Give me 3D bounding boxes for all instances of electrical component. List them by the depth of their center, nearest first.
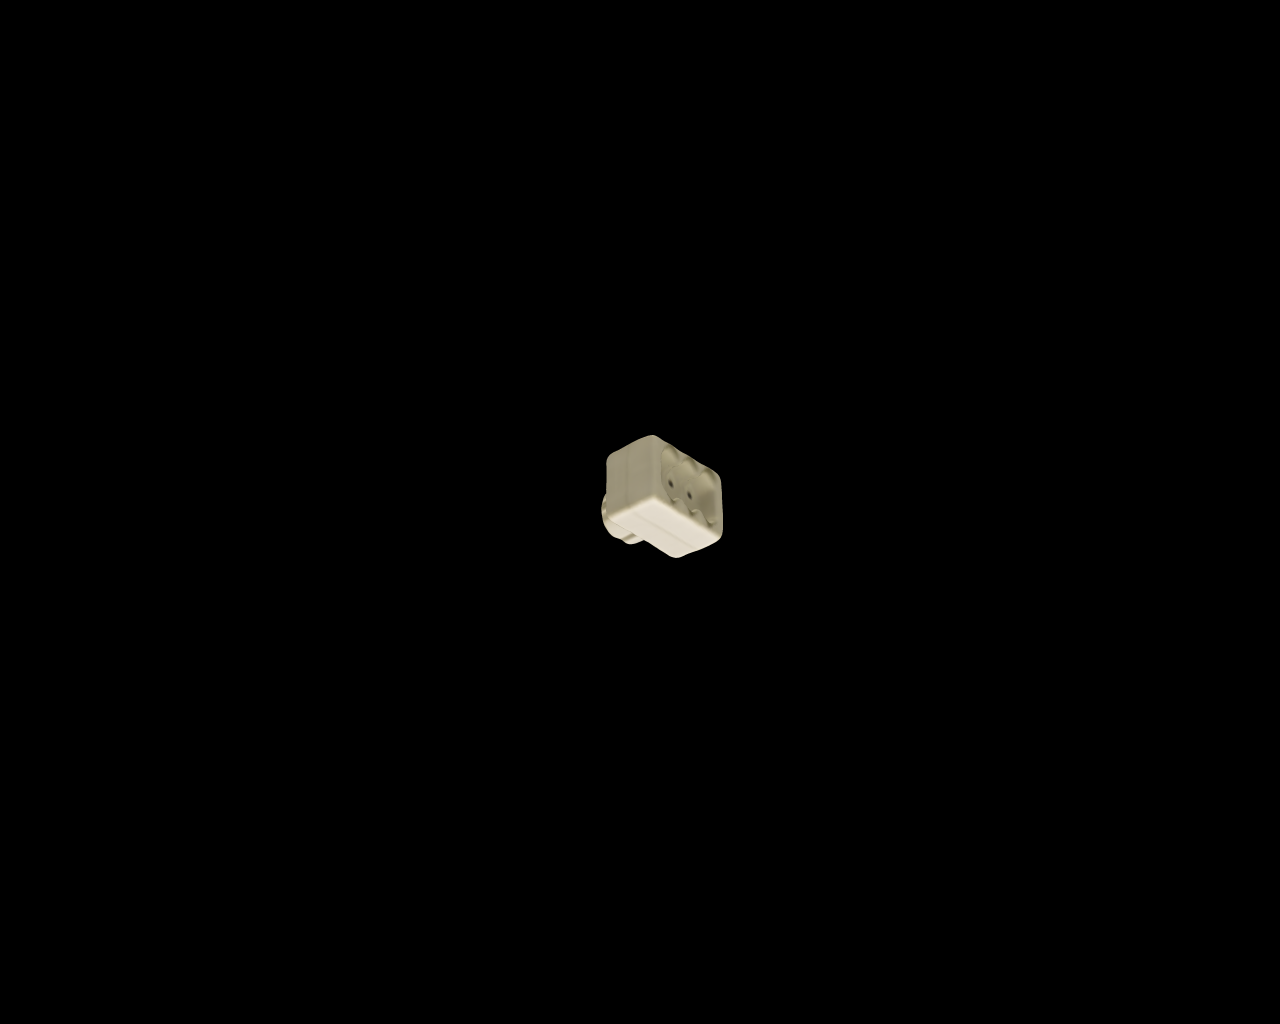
[{"bbox_3d":[0.001,-0.003,0.650,0.076,0.047,0.065,-24,-38,34],"label":"electrical component"}]
